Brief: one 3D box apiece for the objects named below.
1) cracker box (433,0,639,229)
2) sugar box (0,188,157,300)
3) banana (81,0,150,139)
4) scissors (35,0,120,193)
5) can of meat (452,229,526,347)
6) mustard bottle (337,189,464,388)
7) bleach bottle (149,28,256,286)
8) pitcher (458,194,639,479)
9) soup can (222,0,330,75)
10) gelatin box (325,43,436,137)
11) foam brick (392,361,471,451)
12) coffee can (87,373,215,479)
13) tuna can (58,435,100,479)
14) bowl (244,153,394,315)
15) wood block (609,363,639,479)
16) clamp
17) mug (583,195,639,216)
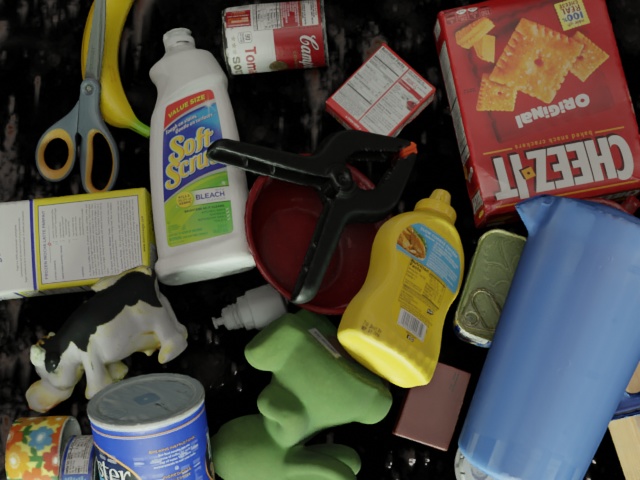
[{"bbox_3d":[0.213,-0.133,1.044,0.164,0.072,0.214,-11,79,0],"label":"cracker box"},{"bbox_3d":[-0.252,0.005,1.048,0.176,0.048,0.093,-6,79,4],"label":"sugar box"},{"bbox_3d":[-0.209,-0.198,1.093,0.069,0.037,0.198,0,80,-21],"label":"banana"},{"bbox_3d":[-0.245,-0.141,1.059,0.096,0.016,0.202,-4,99,12],"label":"scissors"},{"bbox_3d":[0.161,0.049,1.004,0.057,0.084,0.102,18,80,5],"label":"can of meat"},{"bbox_3d":[0.086,0.032,0.983,0.096,0.058,0.191,36,58,-23],"label":"mustard bottle"},{"bbox_3d":[-0.129,-0.088,1.054,0.102,0.068,0.251,-11,77,0],"label":"bleach bottle"},{"bbox_3d":[0.218,0.092,0.902,0.149,0.144,0.243,26,97,43],"label":"pitcher"},{"bbox_3d":[-0.044,-0.203,1.069,0.102,0.068,0.068,-5,79,1],"label":"soup can"},{"bbox_3d":[0.061,-0.141,1.073,0.073,0.030,0.089,43,82,10],"label":"gelatin box"},{"bbox_3d":[0.104,0.154,1.003,0.053,0.051,0.078,19,80,4],"label":"foam brick"},{"bbox_3d":[-0.145,0.203,0.949,0.103,0.103,0.140,-5,107,1],"label":"coffee can"},{"bbox_3d":[-0.211,0.222,0.982,0.034,0.086,0.086,-3,79,5],"label":"tuna can"},{"bbox_3d":[-0.007,0.001,1.016,0.161,0.055,0.162,10,66,-24],"label":"bowl"},{"bbox_3d":[0.324,0.187,0.969,0.091,0.090,0.206,-16,79,-2],"label":"wood block"},{"bbox_3d":[0.005,-0.056,0.988,0.209,0.036,0.164,-34,88,-35],"label":"clamp"},{"bbox_3d":[0.260,0.005,1.010,0.093,0.081,0.117,38,83,8],"label":"mug"}]
